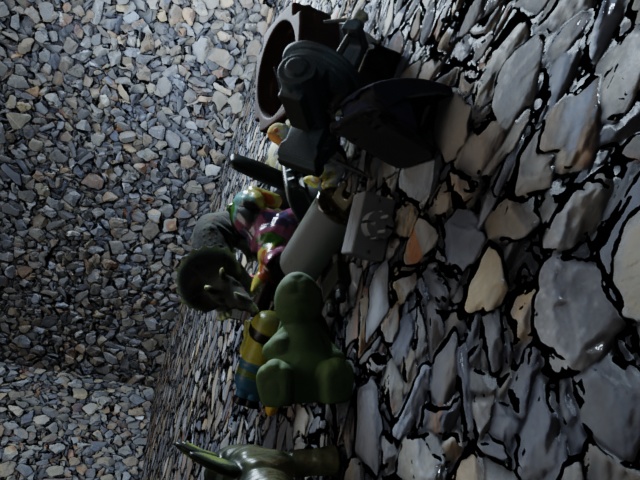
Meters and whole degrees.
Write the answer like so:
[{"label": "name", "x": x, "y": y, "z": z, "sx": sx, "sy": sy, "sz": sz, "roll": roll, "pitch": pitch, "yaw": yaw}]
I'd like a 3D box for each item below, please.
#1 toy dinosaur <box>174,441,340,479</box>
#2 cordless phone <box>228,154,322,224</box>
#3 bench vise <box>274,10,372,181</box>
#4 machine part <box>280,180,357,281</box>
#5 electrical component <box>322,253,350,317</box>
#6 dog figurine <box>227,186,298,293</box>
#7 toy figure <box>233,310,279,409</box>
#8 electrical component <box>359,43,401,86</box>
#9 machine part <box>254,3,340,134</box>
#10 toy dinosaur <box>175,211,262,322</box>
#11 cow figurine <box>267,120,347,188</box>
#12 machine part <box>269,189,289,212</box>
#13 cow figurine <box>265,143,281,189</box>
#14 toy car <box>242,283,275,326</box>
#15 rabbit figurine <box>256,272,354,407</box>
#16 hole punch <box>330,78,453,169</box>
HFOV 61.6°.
[{"label": "toy dinosaur", "x": -0.081, "y": 0.295, "z": 0.645, "sx": 0.471, "sy": 0.198, "sz": 0.105, "roll": 132, "pitch": 145, "yaw": -58}, {"label": "cordless phone", "x": -0.086, "y": -0.109, "z": 1.028, "sx": 0.088, "sy": 0.184, "sz": 0.147, "roll": -60, "pitch": 22, "yaw": 28}, {"label": "bench vise", "x": 0.016, "y": -0.217, "z": 0.771, "sx": 0.240, "sy": 0.129, "sz": 0.223, "roll": -64, "pitch": -31, "yaw": -17}, {"label": "machine part", "x": -0.002, "y": -0.003, "z": 0.855, "sx": 0.243, "sy": 0.079, "sz": 0.079, "roll": 124, "pitch": 155, "yaw": -44}, {"label": "electrical component", "x": 0.023, "y": 0.066, "z": 0.811, "sx": 0.094, "sy": 0.021, "sz": 0.063, "roll": -94, "pitch": 25, "yaw": -46}, {"label": "dog figurine", "x": -0.108, "y": 0.003, "z": 1.030, "sx": 0.108, "sy": 0.191, "sz": 0.219, "roll": -57, "pitch": 8, "yaw": 28}, {"label": "toy figure", "x": -0.106, "y": 0.219, "z": 0.986, "sx": 0.089, "sy": 0.082, "sz": 0.180, "roll": 3, "pitch": 74, "yaw": 61}, {"label": "electrical component", "x": 0.071, "y": -0.267, "z": 0.889, "sx": 0.134, "sy": 0.058, "sz": 0.114, "roll": -114, "pitch": 45, "yaw": -64}, {"label": "machine part", "x": -0.043, "y": -0.295, "z": 0.963, "sx": 0.201, "sy": 0.087, "sz": 0.201, "roll": -12, "pitch": 74, "yaw": 60}, {"label": "toy dinosaur", "x": -0.211, "y": 0.020, "z": 1.112, "sx": 0.405, "sy": 0.131, "sz": 0.192, "roll": -107, "pitch": -9, "yaw": -46}, {"label": "cow figurine", "x": -0.014, "y": -0.159, "z": 0.897, "sx": 0.068, "sy": 0.167, "sz": 0.098, "roll": 18, "pitch": 74, "yaw": 40}, {"label": "machine part", "x": -0.066, "y": -0.097, "z": 1.156, "sx": 0.138, "sy": 0.084, "sz": 0.039, "roll": -54, "pitch": 2, "yaw": 30}, {"label": "cow figurine", "x": -0.082, "y": -0.175, "z": 1.240, "sx": 0.127, "sy": 0.085, "sz": 0.195, "roll": -66, "pitch": 21, "yaw": 8}, {"label": "toy car", "x": -0.131, "y": 0.113, "z": 1.199, "sx": 0.089, "sy": 0.053, "sz": 0.202, "roll": -103, "pitch": 32, "yaw": -62}, {"label": "rabbit figurine", "x": -0.018, "y": 0.129, "z": 0.734, "sx": 0.159, "sy": 0.121, "sz": 0.170, "roll": 74, "pitch": -166, "yaw": -82}, {"label": "hole punch", "x": 0.087, "y": -0.156, "z": 0.662, "sx": 0.092, "sy": 0.116, "sz": 0.142, "roll": -68, "pitch": 17, "yaw": -5}]
